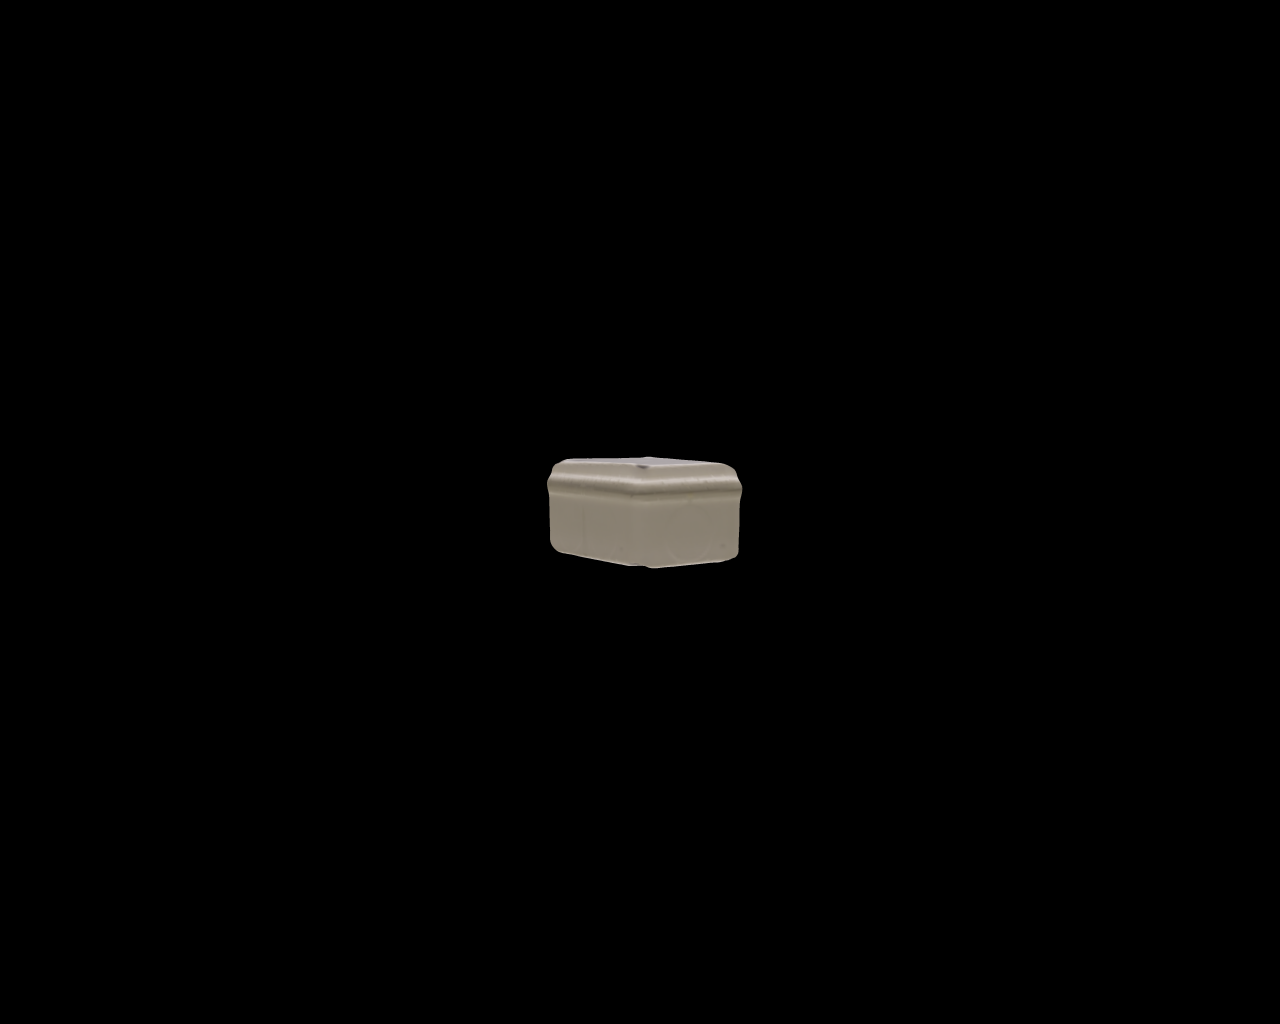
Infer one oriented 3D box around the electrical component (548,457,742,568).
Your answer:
[{"bbox_3d":[0.001,-0.003,0.650,0.078,0.057,0.113,-3,6,-32],"label":"electrical component"}]
